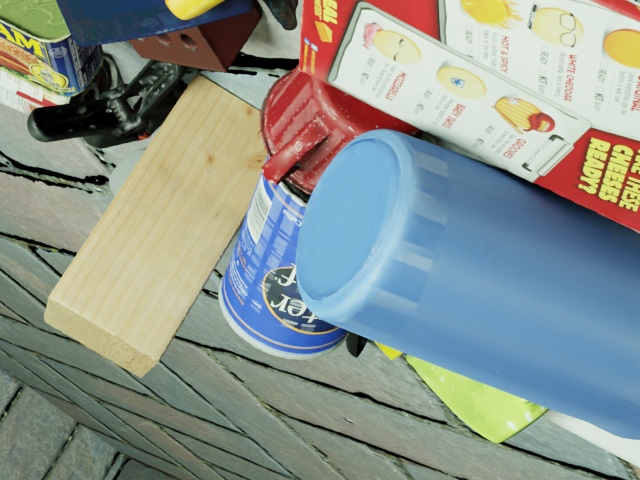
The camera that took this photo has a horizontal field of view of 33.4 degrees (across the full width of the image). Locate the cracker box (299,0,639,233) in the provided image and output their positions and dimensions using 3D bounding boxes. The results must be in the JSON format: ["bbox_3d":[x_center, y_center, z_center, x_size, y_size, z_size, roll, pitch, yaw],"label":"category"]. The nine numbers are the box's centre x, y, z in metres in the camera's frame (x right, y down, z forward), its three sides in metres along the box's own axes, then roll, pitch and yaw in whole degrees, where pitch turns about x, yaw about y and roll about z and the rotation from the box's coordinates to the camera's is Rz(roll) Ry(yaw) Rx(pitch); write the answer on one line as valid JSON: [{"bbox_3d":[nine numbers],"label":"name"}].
[{"bbox_3d":[0.099,-0.103,0.514,0.214,0.072,0.164,26,160,7],"label":"cracker box"}]

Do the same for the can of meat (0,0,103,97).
[{"bbox_3d":[-0.195,-0.147,0.704,0.102,0.057,0.084,26,159,5],"label":"can of meat"}]

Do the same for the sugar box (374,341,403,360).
[{"bbox_3d":[0.069,0.024,0.817,0.093,0.048,0.176,47,154,5],"label":"sugar box"}]

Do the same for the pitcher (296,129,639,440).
[{"bbox_3d":[0.106,0.028,0.624,0.242,0.149,0.145,20,-155,-27],"label":"pitcher"}]

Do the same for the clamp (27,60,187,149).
[{"bbox_3d":[-0.159,-0.096,0.813,0.171,0.120,0.039,135,115,-79],"label":"clamp"}]

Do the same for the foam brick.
[{"bbox_3d":[-0.087,-0.147,0.679,0.078,0.051,0.053,16,155,33],"label":"foam brick"}]

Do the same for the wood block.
[{"bbox_3d":[-0.115,-0.010,0.813,0.090,0.206,0.091,32,159,-6],"label":"wood block"}]

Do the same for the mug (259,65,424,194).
[{"bbox_3d":[0.011,-0.074,0.639,0.093,0.117,0.082,51,153,1],"label":"mug"}]

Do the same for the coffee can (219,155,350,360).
[{"bbox_3d":[-0.005,0.001,0.743,0.103,0.102,0.140,27,132,5],"label":"coffee can"}]

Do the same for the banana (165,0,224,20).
[{"bbox_3d":[-0.026,-0.183,0.455,0.069,0.037,0.198,2,132,-11],"label":"banana"}]

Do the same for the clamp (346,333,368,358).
[{"bbox_3d":[0.039,0.068,1.032,0.165,0.036,0.209,1,143,51],"label":"clamp"}]

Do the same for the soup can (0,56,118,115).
[{"bbox_3d":[-0.225,-0.134,0.867,0.102,0.068,0.068,24,159,16],"label":"soup can"}]

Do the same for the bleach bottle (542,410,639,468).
[{"bbox_3d":[0.182,0.111,0.880,0.251,0.068,0.102,23,-170,19],"label":"bleach bottle"}]
